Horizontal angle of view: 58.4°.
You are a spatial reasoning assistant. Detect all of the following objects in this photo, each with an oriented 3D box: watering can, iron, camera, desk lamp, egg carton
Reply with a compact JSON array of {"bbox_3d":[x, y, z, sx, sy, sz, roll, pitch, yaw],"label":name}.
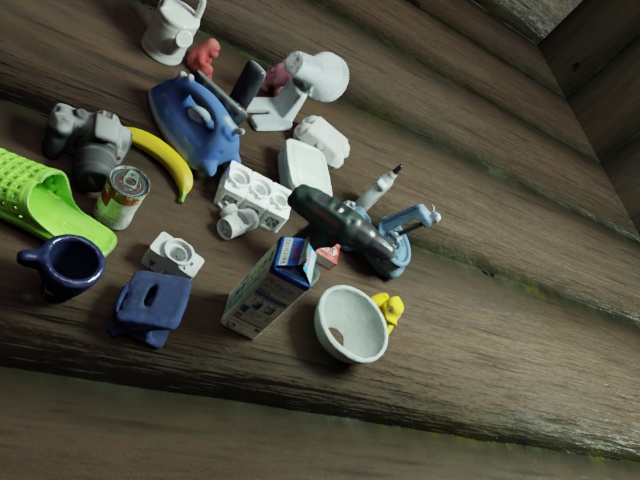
[{"bbox_3d":[-0.321,-0.496,1.298,0.101,0.193,0.172,-16,68,-47],"label":"watering can"},{"bbox_3d":[-0.258,-0.264,1.194,0.258,0.141,0.119,50,40,7],"label":"iron"},{"bbox_3d":[-0.408,-0.163,1.010,0.144,0.100,0.136,16,47,-30],"label":"camera"},{"bbox_3d":[-0.055,-0.371,1.405,0.204,0.213,0.118,-16,68,-47],"label":"desk lamp"},{"bbox_3d":[0.004,-0.248,1.462,0.150,0.069,0.107,39,40,-7],"label":"egg carton"}]

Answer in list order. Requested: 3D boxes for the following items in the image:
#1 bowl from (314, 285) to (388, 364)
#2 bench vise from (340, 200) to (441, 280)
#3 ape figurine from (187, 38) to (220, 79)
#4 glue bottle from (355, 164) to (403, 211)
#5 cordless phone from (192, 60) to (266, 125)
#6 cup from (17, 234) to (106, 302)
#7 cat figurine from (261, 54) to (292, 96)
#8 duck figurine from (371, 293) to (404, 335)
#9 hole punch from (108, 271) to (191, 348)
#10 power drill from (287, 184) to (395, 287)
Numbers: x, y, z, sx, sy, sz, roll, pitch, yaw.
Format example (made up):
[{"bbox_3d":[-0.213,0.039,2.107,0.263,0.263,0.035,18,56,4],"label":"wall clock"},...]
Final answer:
[{"bbox_3d":[0.049,0.177,1.132,0.168,0.074,0.167,23,44,-24],"label":"bowl"},{"bbox_3d":[0.147,-0.021,1.272,0.208,0.219,0.121,26,43,-21],"label":"bench vise"},{"bbox_3d":[-0.271,-0.443,1.375,0.076,0.092,0.078,33,41,-14],"label":"ape figurine"},{"bbox_3d":[0.146,-0.129,1.400,0.037,0.172,0.078,46,39,2],"label":"glue bottle"},{"bbox_3d":[-0.204,-0.350,1.281,0.148,0.184,0.094,39,40,-6],"label":"cordless phone"},{"bbox_3d":[-0.390,0.050,0.848,0.118,0.094,0.091,10,51,-35],"label":"cup"},{"bbox_3d":[-0.098,-0.438,1.500,0.067,0.117,0.128,28,42,-19],"label":"cat figurine"},{"bbox_3d":[0.144,0.151,1.226,0.078,0.086,0.104,26,43,-21],"label":"duck figurine"},{"bbox_3d":[-0.269,0.103,0.909,0.101,0.091,0.108,27,43,-20],"label":"hole punch"},{"bbox_3d":[0.010,0.004,1.142,0.230,0.208,0.076,42,40,-4],"label":"power drill"}]
